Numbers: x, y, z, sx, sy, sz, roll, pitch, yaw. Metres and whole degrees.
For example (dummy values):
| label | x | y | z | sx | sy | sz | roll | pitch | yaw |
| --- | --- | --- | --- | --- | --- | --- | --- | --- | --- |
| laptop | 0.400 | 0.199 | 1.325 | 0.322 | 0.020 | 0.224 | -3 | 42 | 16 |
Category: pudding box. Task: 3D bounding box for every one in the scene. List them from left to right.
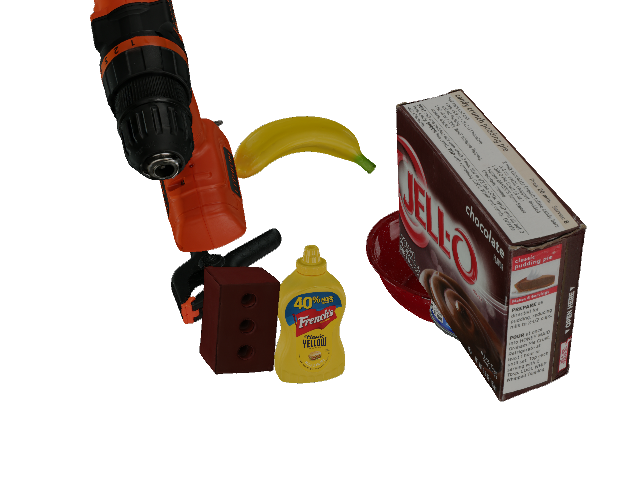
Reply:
| label | x | y | z | sx | sy | sz | roll | pitch | yaw |
| --- | --- | --- | --- | --- | --- | --- | --- | --- | --- |
| pudding box | 0.071 | -0.001 | 0.474 | 0.039 | 0.090 | 0.114 | -19 | 42 | -14 |

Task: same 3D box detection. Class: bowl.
| label | x | y | z | sx | sy | sz | roll | pitch | yaw |
| --- | --- | --- | --- | --- | --- | --- | --- | --- | --- |
| bowl | 0.121 | 0.030 | 0.992 | 0.162 | 0.055 | 0.162 | 2 | 35 | -1 |

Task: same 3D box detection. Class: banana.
| label | x | y | z | sx | sy | sz | roll | pitch | yaw |
| --- | --- | --- | --- | --- | --- | --- | --- | --- | --- |
| banana | -0.023 | -0.099 | 1.108 | 0.197 | 0.037 | 0.070 | -7 | 49 | -43 |

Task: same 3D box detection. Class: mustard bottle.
| label | x | y | z | sx | sy | sz | roll | pitch | yaw |
| --- | --- | --- | --- | --- | --- | --- | --- | --- | --- |
| mustard bottle | -0.013 | 0.098 | 1.450 | 0.096 | 0.192 | 0.058 | -4 | 22 | -14 |

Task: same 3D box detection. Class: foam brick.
| label | x | y | z | sx | sy | sz | roll | pitch | yaw |
| --- | --- | --- | --- | --- | --- | --- | --- | --- | --- |
| foam brick | -0.068 | 0.064 | 0.883 | 0.053 | 0.078 | 0.051 | -1 | 13 | -21 |

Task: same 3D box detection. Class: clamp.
| label | x | y | z | sx | sy | sz | roll | pitch | yaw |
| --- | --- | --- | --- | --- | --- | --- | --- | --- | --- |
| clamp | -0.114 | 0.032 | 1.242 | 0.120 | 0.039 | 0.171 | -2 | 40 | 11 |

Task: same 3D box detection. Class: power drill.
| label | x | y | z | sx | sy | sz | roll | pitch | yaw |
| --- | --- | --- | --- | --- | --- | --- | --- | --- | --- |
| power drill | -0.096 | -0.073 | 0.697 | 0.057 | 0.184 | 0.187 | -14 | -35 | 0 |

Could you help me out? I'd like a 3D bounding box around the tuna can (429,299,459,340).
| label | x | y | z | sx | sy | sz | roll | pitch | yaw |
| --- | --- | --- | --- | --- | --- | --- | --- | --- | --- |
| tuna can | 0.115 | 0.033 | 0.698 | 0.086 | 0.034 | 0.086 | -1 | 27 | 0 |
